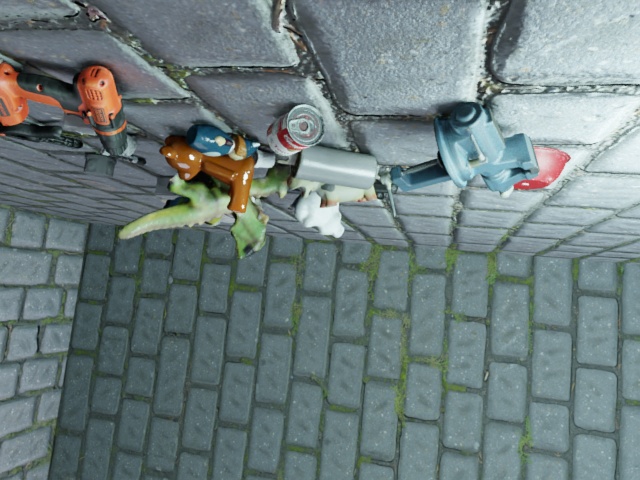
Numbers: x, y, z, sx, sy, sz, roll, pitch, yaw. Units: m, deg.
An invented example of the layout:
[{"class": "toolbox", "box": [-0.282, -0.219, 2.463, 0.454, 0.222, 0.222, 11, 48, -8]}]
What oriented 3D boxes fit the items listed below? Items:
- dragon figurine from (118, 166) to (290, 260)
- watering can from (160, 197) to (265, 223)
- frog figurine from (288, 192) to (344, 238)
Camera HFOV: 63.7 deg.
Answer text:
[{"class": "dragon figurine", "box": [-0.228, -0.062, 1.194, 0.243, 0.417, 0.120, 43, 153, 2]}, {"class": "watering can", "box": [-0.335, -0.116, 1.696, 0.347, 0.105, 0.223, 8, 173, -27]}, {"class": "frog figurine", "box": [0.004, -0.074, 1.473, 0.139, 0.161, 0.120, -30, 164, -38]}]
